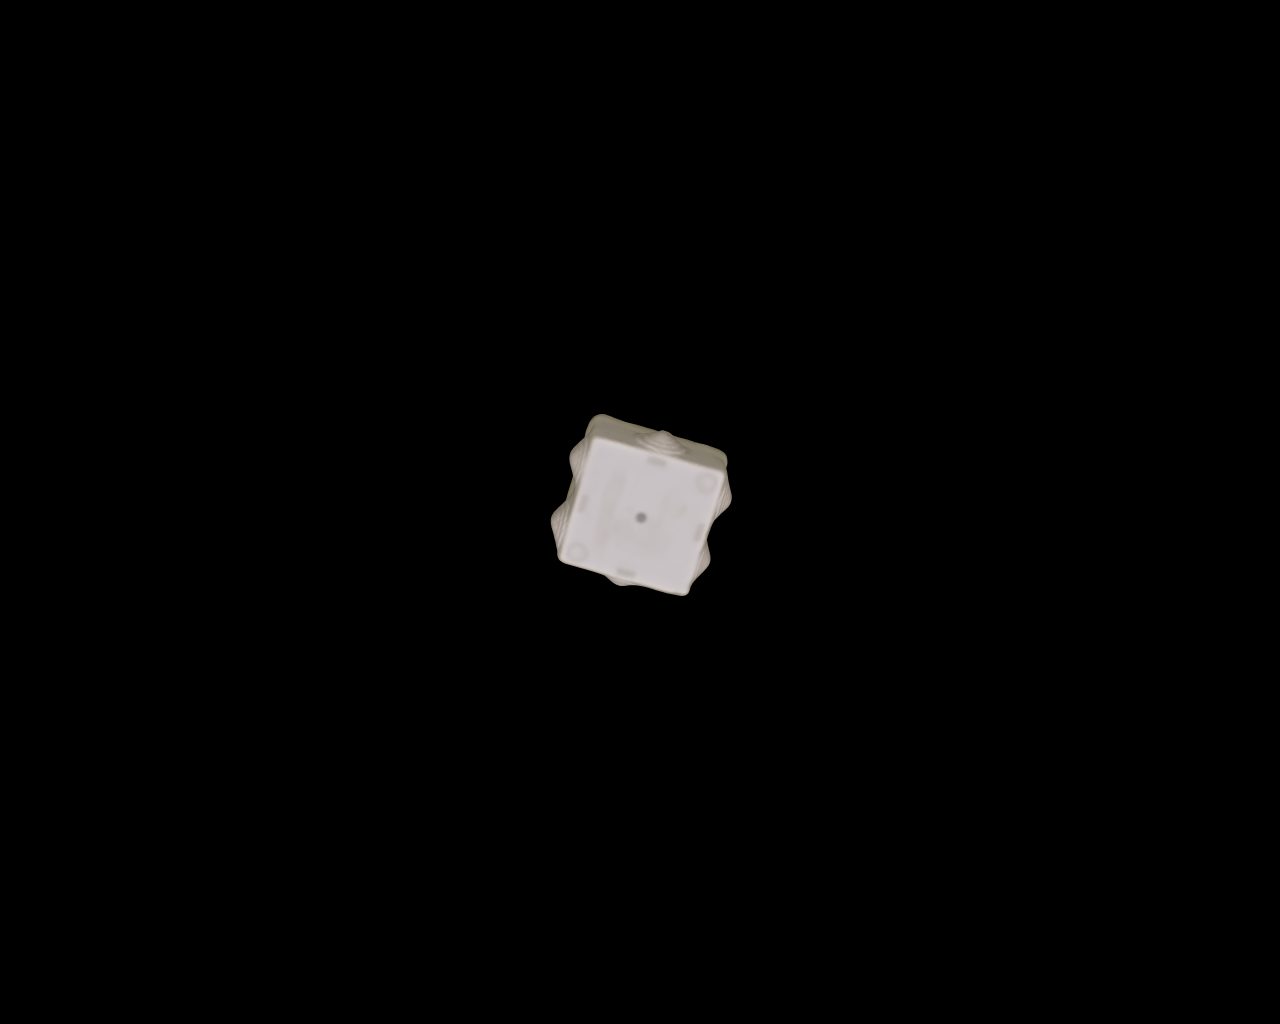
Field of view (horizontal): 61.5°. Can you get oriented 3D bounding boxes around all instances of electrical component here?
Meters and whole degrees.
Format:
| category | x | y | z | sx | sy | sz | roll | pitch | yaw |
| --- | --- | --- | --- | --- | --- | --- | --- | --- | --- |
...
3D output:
| category | x | y | z | sx | sy | sz | roll | pitch | yaw |
| --- | --- | --- | --- | --- | --- | --- | --- | --- | --- |
| electrical component | 0.001 | -0.003 | 0.650 | 0.100 | 0.099 | 0.048 | 17 | 16 | -5 |
